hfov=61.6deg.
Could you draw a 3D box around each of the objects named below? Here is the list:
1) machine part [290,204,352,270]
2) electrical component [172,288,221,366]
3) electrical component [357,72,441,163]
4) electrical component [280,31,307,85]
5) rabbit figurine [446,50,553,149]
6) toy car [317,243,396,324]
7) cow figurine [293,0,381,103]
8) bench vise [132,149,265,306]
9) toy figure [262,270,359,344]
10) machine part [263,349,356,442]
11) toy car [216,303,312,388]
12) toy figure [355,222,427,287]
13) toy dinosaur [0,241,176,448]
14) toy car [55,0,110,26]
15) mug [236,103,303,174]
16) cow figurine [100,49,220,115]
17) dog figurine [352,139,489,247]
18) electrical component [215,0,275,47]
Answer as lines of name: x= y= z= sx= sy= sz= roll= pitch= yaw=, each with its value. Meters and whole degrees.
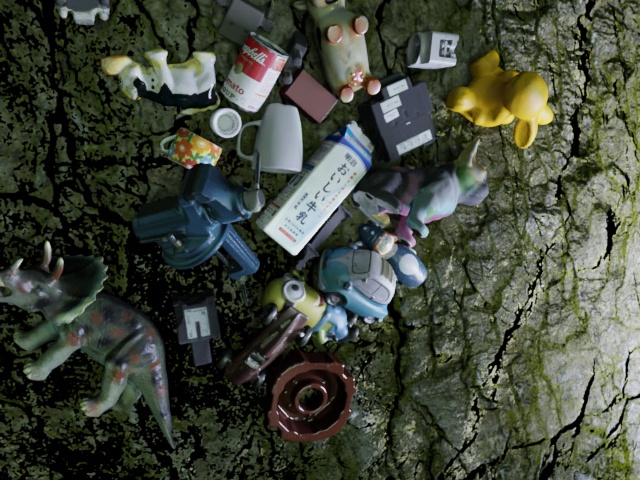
machine part: x=-0.002 y=-0.003 z=0.931 sx=0.039 sy=0.084 sz=0.139 roll=40 pitch=80 yaw=-1
electrical component: x=-0.207 y=0.148 z=0.916 sx=0.075 sy=0.048 sz=0.119 roll=-12 pitch=107 yaw=-13
electrical component: x=0.133 y=-0.213 z=0.919 sx=0.115 sy=0.058 sz=0.134 roll=-26 pitch=108 yaw=-17
electrical component: x=-0.043 y=-0.291 z=0.851 sx=0.021 sy=0.094 sz=0.063 roll=18 pitch=135 yaw=-21
rabbit figurine: x=0.321 y=-0.233 z=0.914 sx=0.122 sy=0.173 sz=0.162 roll=-46 pitch=106 yaw=-6
toy car: x=0.077 y=0.071 z=0.935 sx=0.161 sy=0.109 sz=0.103 roll=36 pitch=132 yaw=-24
cow figurine: x=0.025 y=-0.326 z=0.844 sx=0.085 sy=0.127 sz=0.194 roll=-25 pitch=123 yaw=-9
bench vise: x=-0.159 y=-0.010 z=0.842 sx=0.224 sy=0.129 sz=0.240 roll=-21 pitch=135 yaw=13
toy figure: x=-0.018 y=0.128 z=0.950 sx=0.180 sy=0.082 sz=0.089 roll=34 pitch=94 yaw=-24
machine part: x=-0.021 y=0.289 z=1.001 sx=0.179 sy=0.056 sz=0.179 roll=-4 pitch=105 yaw=-16
toy car: x=-0.096 y=0.185 z=0.919 sx=0.089 sy=0.053 sz=0.202 roll=38 pitch=120 yaw=-14
toy figure: x=0.132 y=0.023 z=0.983 sx=0.154 sy=0.058 sz=0.064 roll=41 pitch=51 yaw=-19
toy dinosaur: x=-0.333 y=0.161 z=0.852 sx=0.192 sy=0.131 sz=0.404 roll=-48 pitch=117 yaw=-1
toy car: x=-0.336 y=-0.405 z=0.744 sx=0.073 sy=0.056 sz=0.201 roll=-5 pitch=106 yaw=-21
mug: x=-0.078 y=-0.165 z=0.868 sx=0.109 sy=0.081 sz=0.107 roll=7 pitch=89 yaw=-12
cow figurine: x=-0.237 y=-0.236 z=0.808 sx=0.167 sy=0.068 sz=0.098 roll=-6 pitch=110 yaw=-14
dog figurine: x=0.187 y=-0.103 z=0.940 sx=0.192 sy=0.108 sz=0.219 roll=40 pitch=71 yaw=9
electrical component: x=-0.115 y=-0.344 z=0.830 sx=0.102 sy=0.045 sz=0.078 roll=18 pitch=126 yaw=-17
